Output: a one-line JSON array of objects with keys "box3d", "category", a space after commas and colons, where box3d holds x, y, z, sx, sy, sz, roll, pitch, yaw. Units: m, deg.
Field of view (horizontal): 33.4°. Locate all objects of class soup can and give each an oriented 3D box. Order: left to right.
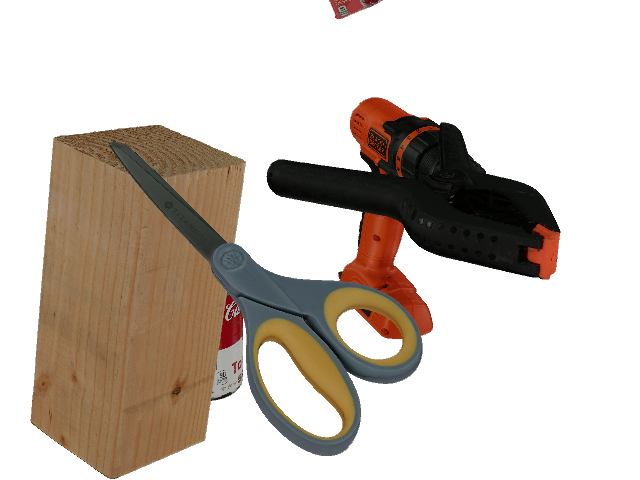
[{"box3d": [-0.100, 0.078, 0.911, 0.068, 0.102, 0.068, 1, 25, -1], "category": "soup can"}]

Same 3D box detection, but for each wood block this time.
[{"box3d": [-0.123, 0.037, 0.705, 0.090, 0.206, 0.090, 25, 25, 34], "category": "wood block"}]

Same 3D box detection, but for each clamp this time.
[{"box3d": [0.071, -0.027, 0.704, 0.164, 0.036, 0.210, -13, 29, -23], "category": "clamp"}]

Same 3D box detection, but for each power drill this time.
[{"box3d": [0.075, -0.013, 0.919, 0.057, 0.188, 0.185, -3, 26, -24], "category": "power drill"}]

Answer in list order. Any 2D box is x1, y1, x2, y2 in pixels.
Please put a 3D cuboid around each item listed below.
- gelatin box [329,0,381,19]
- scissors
[{"box3d": [0.041, -0.235, 0.886, 0.089, 0.073, 0.030, -18, 29, 15], "category": "gelatin box"}, {"box3d": [-0.024, 0.012, 0.532, 0.096, 0.202, 0.016, -20, -27, -19], "category": "scissors"}]
